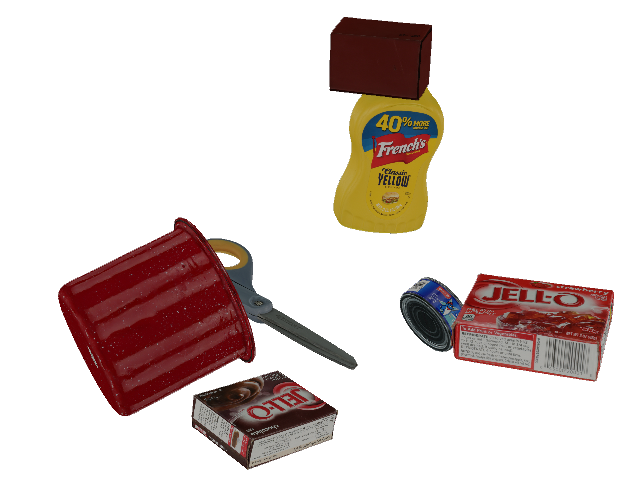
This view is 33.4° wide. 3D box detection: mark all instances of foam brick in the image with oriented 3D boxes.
[{"bbox_3d":[0.050,-0.152,0.888,0.078,0.051,0.053,9,28,13],"label":"foam brick"}]

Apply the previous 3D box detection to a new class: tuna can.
[{"bbox_3d":[0.133,0.087,1.245,0.033,0.086,0.086,-37,17,-24],"label":"tuna can"}]

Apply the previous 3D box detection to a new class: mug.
[{"bbox_3d":[-0.098,0.047,0.613,0.081,0.093,0.117,-27,5,-19],"label":"mug"}]

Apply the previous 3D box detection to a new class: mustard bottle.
[{"bbox_3d":[0.075,-0.103,1.088,0.096,0.192,0.058,4,27,-13],"label":"mustard bottle"}]

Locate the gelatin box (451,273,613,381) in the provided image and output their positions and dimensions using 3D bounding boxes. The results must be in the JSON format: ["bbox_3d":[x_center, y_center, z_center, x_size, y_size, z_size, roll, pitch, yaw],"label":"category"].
[{"bbox_3d":[0.133,0.051,0.665,0.089,0.030,0.073,8,25,19],"label":"gelatin box"}]

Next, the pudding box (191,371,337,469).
[{"bbox_3d":[-0.054,0.170,1.027,0.113,0.039,0.090,-13,29,-42],"label":"pudding box"}]

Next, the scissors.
[{"bbox_3d":[-0.043,0.041,0.804,0.202,0.016,0.096,17,33,23],"label":"scissors"}]
